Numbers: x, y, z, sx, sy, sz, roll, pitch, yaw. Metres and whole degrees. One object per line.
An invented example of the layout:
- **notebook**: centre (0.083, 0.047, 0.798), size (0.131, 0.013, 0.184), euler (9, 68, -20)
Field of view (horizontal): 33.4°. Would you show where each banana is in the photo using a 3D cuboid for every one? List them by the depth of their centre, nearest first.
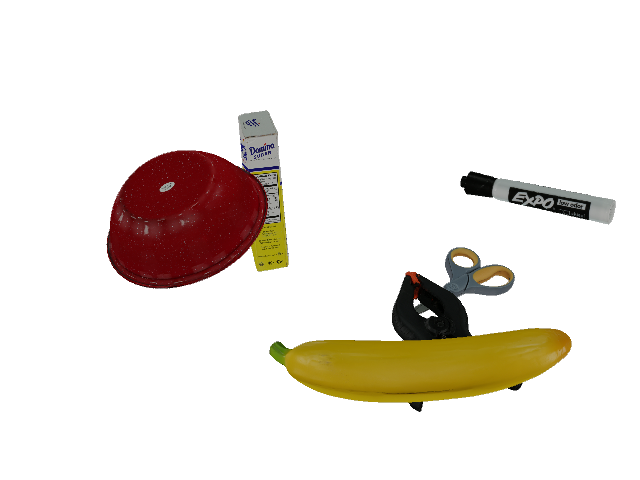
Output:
- **banana**: centre (0.063, 0.075, 0.673), size (0.198, 0.037, 0.069), euler (0, 26, 3)

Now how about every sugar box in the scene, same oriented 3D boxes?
- **sugar box**: centre (-0.071, -0.061, 1.307), size (0.048, 0.176, 0.093), euler (-10, 25, -6)

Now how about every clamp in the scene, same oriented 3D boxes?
- **clamp**: centre (0.132, 0.100, 1.093), size (0.120, 0.171, 0.039), euler (1, -44, -14)

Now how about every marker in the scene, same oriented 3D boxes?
- **marker**: centre (0.166, -0.034, 0.826), size (0.121, 0.020, 0.020), euler (14, 6, 26)

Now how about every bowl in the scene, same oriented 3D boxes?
- **bowl**: centre (-0.133, -0.033, 0.993), size (0.162, 0.162, 0.055), euler (0, -41, 20)

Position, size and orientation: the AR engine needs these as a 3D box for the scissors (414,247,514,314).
- **scissors**: centre (0.150, 0.048, 1.282), size (0.201, 0.016, 0.096), euler (-9, 39, -37)
